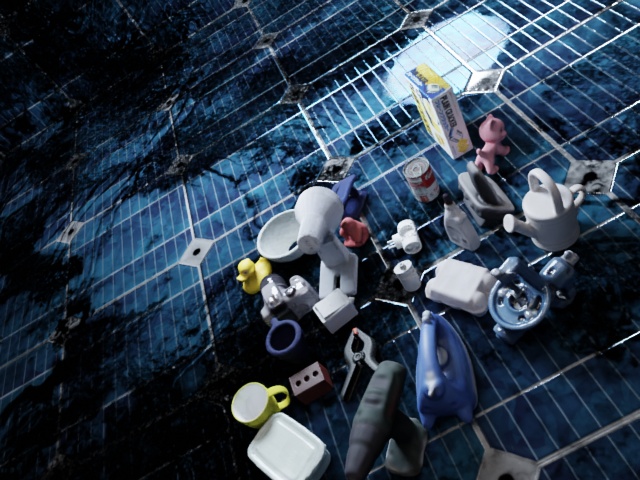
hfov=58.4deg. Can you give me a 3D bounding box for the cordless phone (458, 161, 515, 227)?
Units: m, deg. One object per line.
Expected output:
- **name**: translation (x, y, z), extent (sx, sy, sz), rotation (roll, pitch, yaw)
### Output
- **cordless phone**: translation (0.366, -0.134, 1.315), extent (0.094, 0.186, 0.147), rotation (-30, 44, 6)

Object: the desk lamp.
- **desk lamp**: translation (0.013, 0.005, 1.395), extent (0.117, 0.214, 0.203), rotation (-15, 47, 21)

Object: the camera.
- **camera**: translation (-0.094, 0.133, 1.434), extent (0.143, 0.101, 0.136), rotation (-35, 43, 1)

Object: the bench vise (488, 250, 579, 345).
- **bench vise**: translation (0.393, 0.077, 1.092), extent (0.121, 0.220, 0.208), rotation (22, 67, 42)

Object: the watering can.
- **watering can**: translation (0.468, -0.065, 1.186), extent (0.173, 0.195, 0.100), rotation (-46, 44, -11)

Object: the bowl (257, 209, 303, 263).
- **bowl**: translation (-0.083, 0.002, 1.559), extent (0.167, 0.075, 0.167), rotation (-17, 46, 19)

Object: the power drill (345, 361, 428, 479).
- **power drill**: translation (0.123, 0.348, 1.034), extent (0.075, 0.209, 0.230), rotation (-3, 52, 30)

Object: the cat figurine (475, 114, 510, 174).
- **cat figurine**: translation (0.423, -0.248, 1.428), extent (0.067, 0.118, 0.128), rotation (16, 63, 40)

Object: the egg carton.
- **egg carton**: translation (0.307, 0.102, 1.234), extent (0.149, 0.070, 0.107), rotation (16, 63, 40)

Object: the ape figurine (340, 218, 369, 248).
- **ape figurine**: translation (0.082, -0.023, 1.465), extent (0.076, 0.092, 0.077), rotation (-33, 43, 3)

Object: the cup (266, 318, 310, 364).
- **cup**: translation (-0.072, 0.239, 1.333), extent (0.092, 0.095, 0.117), rotation (-38, 43, -2)

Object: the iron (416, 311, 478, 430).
- **iron**: translation (0.226, 0.227, 1.124), extent (0.118, 0.142, 0.258), rotation (-16, 47, 19)

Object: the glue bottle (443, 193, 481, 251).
- **glue bottle**: translation (0.306, -0.045, 1.285), extent (0.037, 0.174, 0.077), rotation (-47, 44, -11)

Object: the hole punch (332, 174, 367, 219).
- **hole punch**: translation (0.060, -0.115, 1.559), extent (0.100, 0.091, 0.109), rotation (1, 54, 33)

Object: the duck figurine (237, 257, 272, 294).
- **duck figurine**: translation (-0.183, 0.083, 1.543), extent (0.077, 0.086, 0.105), rotation (18, 65, 41)
